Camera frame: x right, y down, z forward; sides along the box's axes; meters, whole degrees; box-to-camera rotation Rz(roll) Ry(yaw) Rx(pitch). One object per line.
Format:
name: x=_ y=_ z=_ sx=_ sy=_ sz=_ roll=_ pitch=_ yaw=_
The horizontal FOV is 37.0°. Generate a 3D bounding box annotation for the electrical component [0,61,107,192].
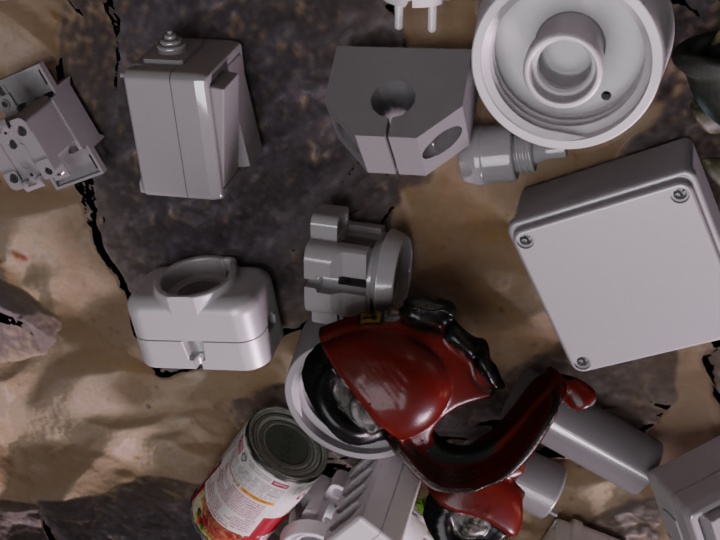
electrical component: x=-0.205 y=-0.086 z=0.689 sx=0.042 sy=0.063 sz=0.081 roll=-15 pitch=116 yaw=26

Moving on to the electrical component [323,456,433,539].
electrical component: x=0.025 y=0.181 z=0.775 sx=0.076 sy=0.083 sz=0.047 roll=39 pitch=125 yaw=-9

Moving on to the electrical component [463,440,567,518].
electrical component: x=0.107 y=0.141 z=0.750 sx=0.078 sy=0.040 sz=0.040 roll=27 pitch=125 yaw=0

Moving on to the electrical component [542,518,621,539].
electrical component: x=0.147 y=0.245 z=0.781 sx=0.057 sy=0.078 sz=0.113 roll=21 pitch=125 yaw=0

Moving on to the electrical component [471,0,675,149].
electrical component: x=0.111 y=-0.116 z=0.572 sx=0.108 sy=0.060 sz=0.108 roll=8 pitch=123 yaw=12

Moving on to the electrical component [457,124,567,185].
electrical component: x=0.089 y=-0.068 z=0.625 sx=0.061 sy=0.035 sz=0.035 roll=-4 pitch=120 yaw=17

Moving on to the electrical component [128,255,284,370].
electrical component: x=-0.106 y=0.029 z=0.737 sx=0.095 sy=0.053 sz=0.059 roll=0 pitch=121 yaw=17

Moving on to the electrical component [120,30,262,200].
electrical component: x=-0.099 y=-0.098 z=0.648 sx=0.061 sy=0.061 sz=0.096 roll=5 pitch=123 yaw=14

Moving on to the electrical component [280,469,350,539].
electrical component: x=-0.028 y=0.198 z=0.818 sx=0.058 sy=0.057 sz=0.078 roll=29 pitch=125 yaw=-2

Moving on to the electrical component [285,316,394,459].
electrical component: x=0.001 y=0.080 z=0.731 sx=0.108 sy=0.060 sz=0.108 roll=8 pitch=123 yaw=12

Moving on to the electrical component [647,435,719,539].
electrical component: x=0.244 y=0.144 z=0.681 sx=0.096 sy=0.061 sz=0.061 roll=-26 pitch=114 yaw=-5

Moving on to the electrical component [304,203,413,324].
electrical component: x=0.000 y=0.000 z=0.683 sx=0.057 sy=0.058 sz=0.078 roll=8 pitch=119 yaw=14

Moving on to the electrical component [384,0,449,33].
electrical component: x=0.030 y=-0.164 z=0.575 sx=0.083 sy=0.047 sz=0.075 roll=8 pitch=123 yaw=13

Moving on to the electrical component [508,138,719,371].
electrical component: x=0.159 y=-0.007 z=0.629 sx=0.109 sy=0.056 sz=0.108 roll=-17 pitch=115 yaw=26
